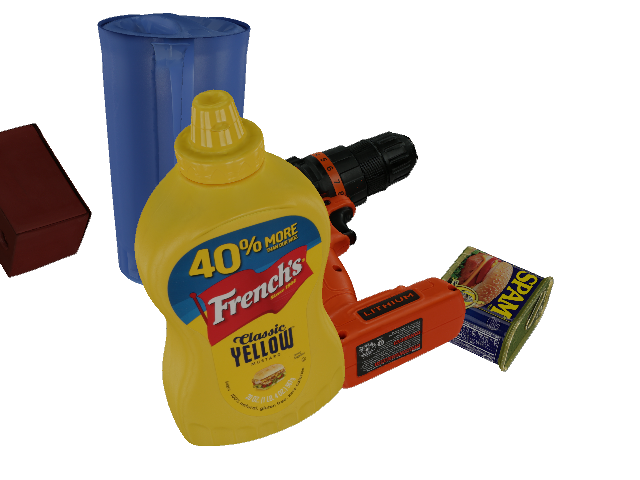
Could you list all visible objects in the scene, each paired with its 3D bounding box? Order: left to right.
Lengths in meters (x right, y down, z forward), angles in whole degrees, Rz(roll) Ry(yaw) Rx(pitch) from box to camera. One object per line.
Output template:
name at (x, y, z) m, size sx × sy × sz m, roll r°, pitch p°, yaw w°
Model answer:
foam brick at (-0.192, -0.026, 0.687) m, size 0.051 × 0.078 × 0.053 m, roll -23°, pitch -22°, yaw -35°
pitcher at (-0.133, -0.079, 0.968) m, size 0.145 × 0.243 × 0.148 m, roll 17°, pitch 25°, yaw 35°
mustard bottle at (-0.041, 0.013, 0.529) m, size 0.096 × 0.192 × 0.058 m, roll -17°, pitch 38°, yaw -15°
power drill at (0.024, 0.006, 0.773) m, size 0.184 × 0.057 × 0.188 m, roll -25°, pitch 48°, yaw -14°
can of meat at (0.151, 0.058, 0.965) m, size 0.084 × 0.057 × 0.101 m, roll 24°, pitch 43°, yaw 21°
